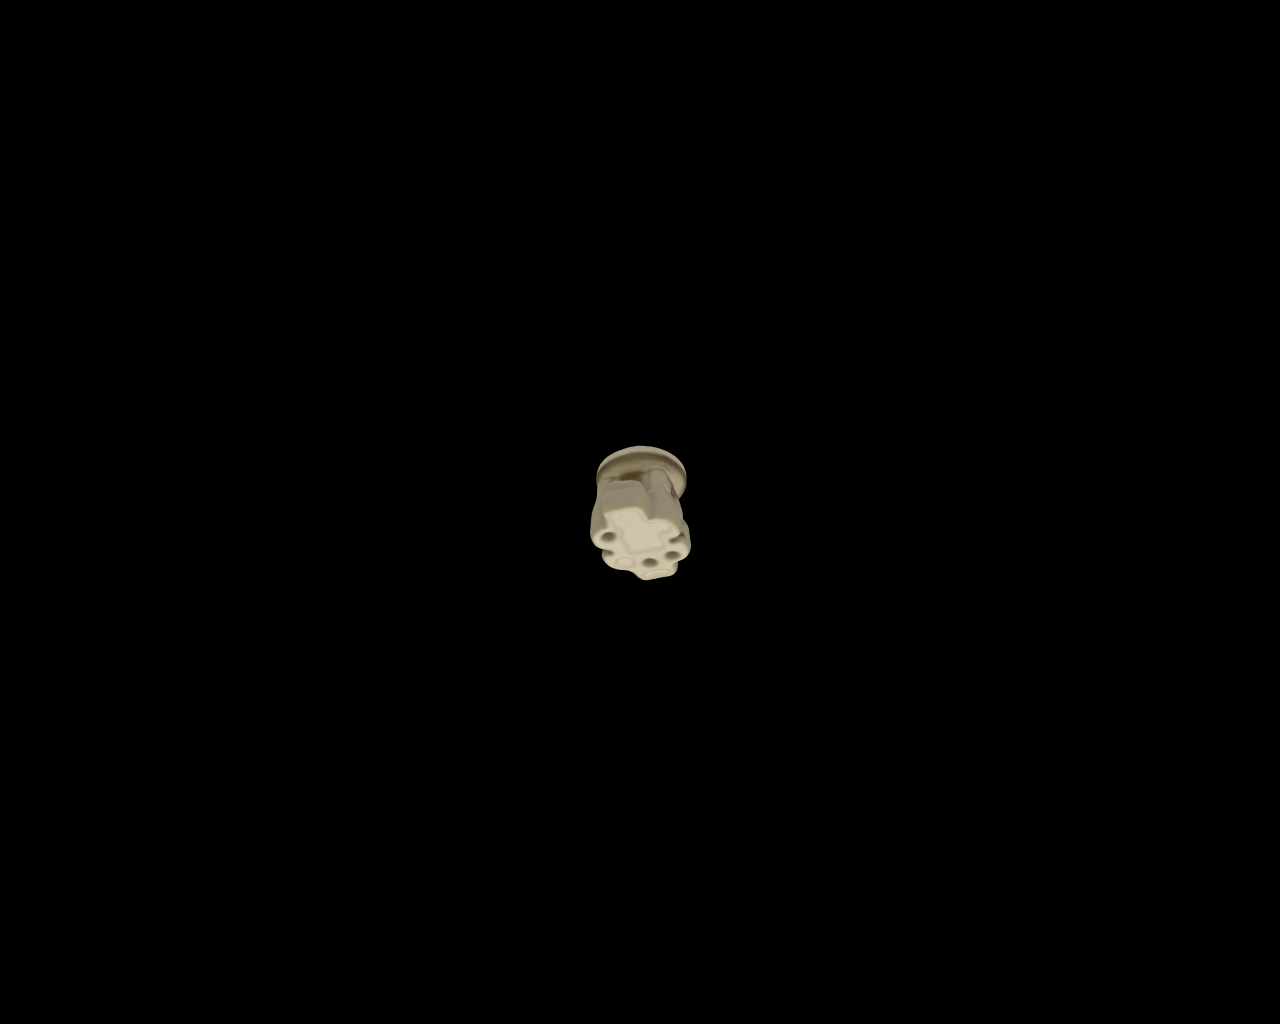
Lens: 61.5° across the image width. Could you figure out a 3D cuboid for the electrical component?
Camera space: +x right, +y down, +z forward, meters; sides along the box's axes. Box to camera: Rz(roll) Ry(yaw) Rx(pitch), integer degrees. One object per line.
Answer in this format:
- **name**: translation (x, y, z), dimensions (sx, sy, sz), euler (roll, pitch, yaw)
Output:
- **electrical component**: translation (0.001, -0.003, 0.650), dimensions (0.058, 0.057, 0.078), euler (-11, -39, 14)
